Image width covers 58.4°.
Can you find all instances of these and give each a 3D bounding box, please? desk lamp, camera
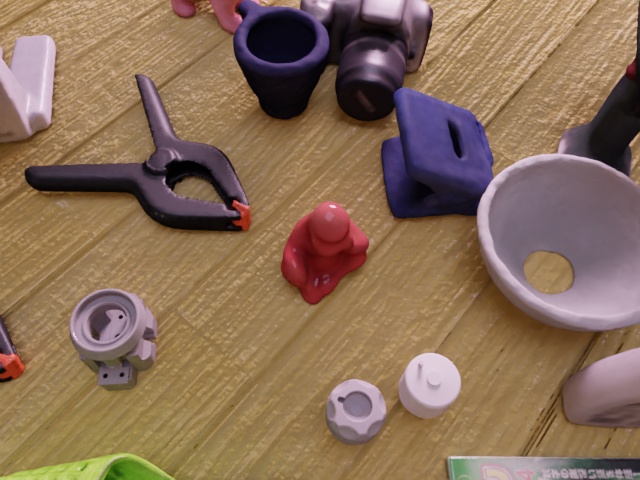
[{"bbox_3d":[-0.327,-0.175,0.499,0.118,0.213,0.203,-8,61,-7],"label":"desk lamp"},{"bbox_3d":[0.041,-0.203,0.596,0.143,0.101,0.137,10,61,3],"label":"camera"}]

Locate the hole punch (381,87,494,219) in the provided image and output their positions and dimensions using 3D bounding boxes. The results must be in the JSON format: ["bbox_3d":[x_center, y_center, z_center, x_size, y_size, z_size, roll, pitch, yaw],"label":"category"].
[{"bbox_3d":[0.114,-0.084,0.539,0.101,0.091,0.108,-3,61,-4],"label":"hole punch"}]

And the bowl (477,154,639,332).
[{"bbox_3d":[0.211,0.011,0.499,0.167,0.075,0.167,1,61,-2],"label":"bowl"}]

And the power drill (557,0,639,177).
[{"bbox_3d":[0.280,-0.116,0.497,0.075,0.208,0.230,18,61,8],"label":"power drill"}]

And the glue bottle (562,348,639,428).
[{"bbox_3d":[0.237,0.095,0.397,0.078,0.173,0.037,4,60,0],"label":"glue bottle"}]

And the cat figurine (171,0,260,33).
[{"bbox_3d":[-0.108,-0.302,0.635,0.127,0.118,0.067,19,62,8],"label":"cat figurine"}]

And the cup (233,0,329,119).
[{"bbox_3d":[-0.046,-0.178,0.582,0.092,0.095,0.117,-31,66,-18],"label":"cup"}]

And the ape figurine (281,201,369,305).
[{"bbox_3d":[0.004,0.002,0.485,0.078,0.092,0.076,-4,61,-4],"label":"ape figurine"}]
